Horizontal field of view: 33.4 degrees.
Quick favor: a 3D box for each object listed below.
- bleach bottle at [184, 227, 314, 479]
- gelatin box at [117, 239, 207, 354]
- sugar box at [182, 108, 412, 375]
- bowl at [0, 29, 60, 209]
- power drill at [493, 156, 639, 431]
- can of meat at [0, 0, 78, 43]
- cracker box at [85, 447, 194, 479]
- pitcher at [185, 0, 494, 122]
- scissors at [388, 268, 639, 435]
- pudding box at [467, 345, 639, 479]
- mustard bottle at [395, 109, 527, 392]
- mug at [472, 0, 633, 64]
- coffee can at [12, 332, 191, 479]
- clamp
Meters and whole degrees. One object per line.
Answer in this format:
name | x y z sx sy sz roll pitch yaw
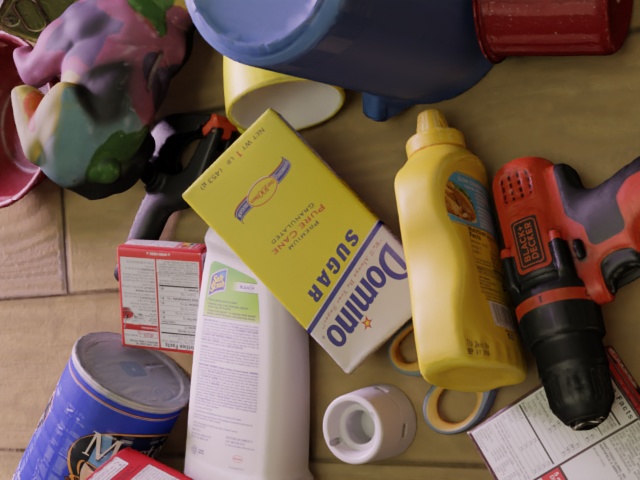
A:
bleach bottle | -0.048 0.068 0.822 0.103 0.068 0.251 5 91 32
gelatin box | -0.125 0.046 0.870 0.073 0.030 0.089 4 106 15
sugar box | -0.005 0.001 0.765 0.093 0.048 0.176 -45 82 6
bowl | -0.280 -0.107 0.973 0.162 0.055 0.162 0 90 33
power drill | 0.201 0.006 0.645 0.188 0.057 0.184 -24 61 27
can of meat | -0.236 -0.234 0.910 0.102 0.057 0.084 -46 42 42
cracker box | -0.077 0.267 0.802 0.214 0.072 0.164 18 129 30
pitcher | 0.025 -0.165 0.667 0.145 0.242 0.149 -21 85 27
scissors | 0.137 0.078 0.729 0.202 0.016 0.096 -14 80 33
pudding box | 0.166 0.135 0.699 0.114 0.039 0.090 -38 68 24
mustard bottle | 0.088 0.001 0.709 0.058 0.096 0.191 -20 65 31
mug | 0.152 -0.170 0.678 0.082 0.093 0.117 5 91 28
coffee can | -0.182 0.162 0.883 0.103 0.102 0.140 37 109 27
clamp | -0.132 -0.041 0.889 0.172 0.039 0.120 -27 77 34
